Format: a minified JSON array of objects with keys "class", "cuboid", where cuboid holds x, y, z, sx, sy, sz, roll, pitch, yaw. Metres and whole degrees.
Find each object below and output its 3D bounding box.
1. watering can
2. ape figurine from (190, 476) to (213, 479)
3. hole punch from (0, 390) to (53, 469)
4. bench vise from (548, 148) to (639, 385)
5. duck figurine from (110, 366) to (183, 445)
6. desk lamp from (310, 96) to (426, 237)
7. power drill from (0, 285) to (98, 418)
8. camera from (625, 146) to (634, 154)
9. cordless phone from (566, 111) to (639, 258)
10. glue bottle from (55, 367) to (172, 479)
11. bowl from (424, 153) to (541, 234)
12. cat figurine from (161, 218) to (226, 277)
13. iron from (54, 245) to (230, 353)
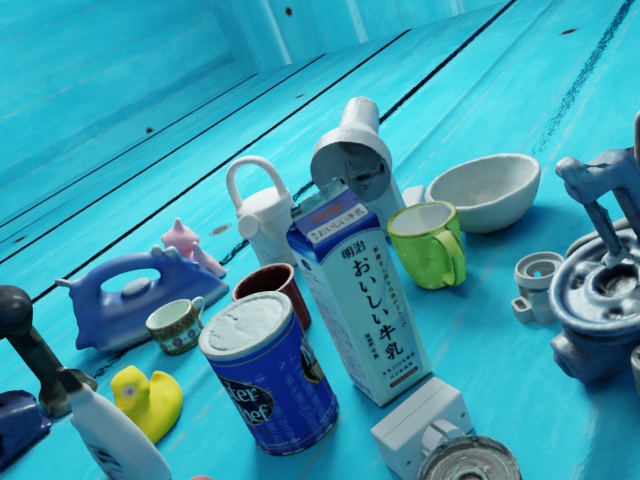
[{"class":"watering can","cuboid":[-0.090,-0.048,0.960,0.101,0.194,0.172,-24,24,-2]},{"class":"ape figurine","cuboid":[-0.092,0.241,0.498,0.076,0.092,0.077,-23,24,0]},{"class":"hole punch","cuboid":[-0.447,0.247,0.797,0.108,0.091,0.101,3,35,44]},{"class":"bench vise","cuboid":[0.283,0.002,0.500,0.208,0.220,0.121,-30,25,-15]},{"class":"duck figurine","cuboid":[-0.223,0.195,0.713,0.077,0.086,0.104,-13,26,21]},{"class":"desk lamp","cuboid":[0.079,-0.108,0.911,0.117,0.214,0.203,-12,27,24]},{"class":"power drill","cuboid":[-0.416,0.149,0.826,0.228,0.209,0.076,6,38,47]},{"class":"camera","cuboid":[0.453,-0.104,0.712,0.136,0.101,0.143,7,38,48]},{"class":"cordless phone","cuboid":[0.330,-0.049,0.606,0.147,0.185,0.094,-25,25,-3]},{"class":"glue bottle","cuboid":[-0.226,0.199,0.602,0.078,0.173,0.037,-7,29,32]},{"class":"bowl","cuboid":[0.242,-0.058,0.834,0.167,0.075,0.167,-19,25,9]},{"class":"cat figurine","cuboid":[-0.241,0.017,1.052,0.067,0.118,0.127,-34,27,-23]},{"class":"iron","cuboid":[-0.296,0.077,0.949,0.258,0.142,0.118,-24,24,-2]}]
